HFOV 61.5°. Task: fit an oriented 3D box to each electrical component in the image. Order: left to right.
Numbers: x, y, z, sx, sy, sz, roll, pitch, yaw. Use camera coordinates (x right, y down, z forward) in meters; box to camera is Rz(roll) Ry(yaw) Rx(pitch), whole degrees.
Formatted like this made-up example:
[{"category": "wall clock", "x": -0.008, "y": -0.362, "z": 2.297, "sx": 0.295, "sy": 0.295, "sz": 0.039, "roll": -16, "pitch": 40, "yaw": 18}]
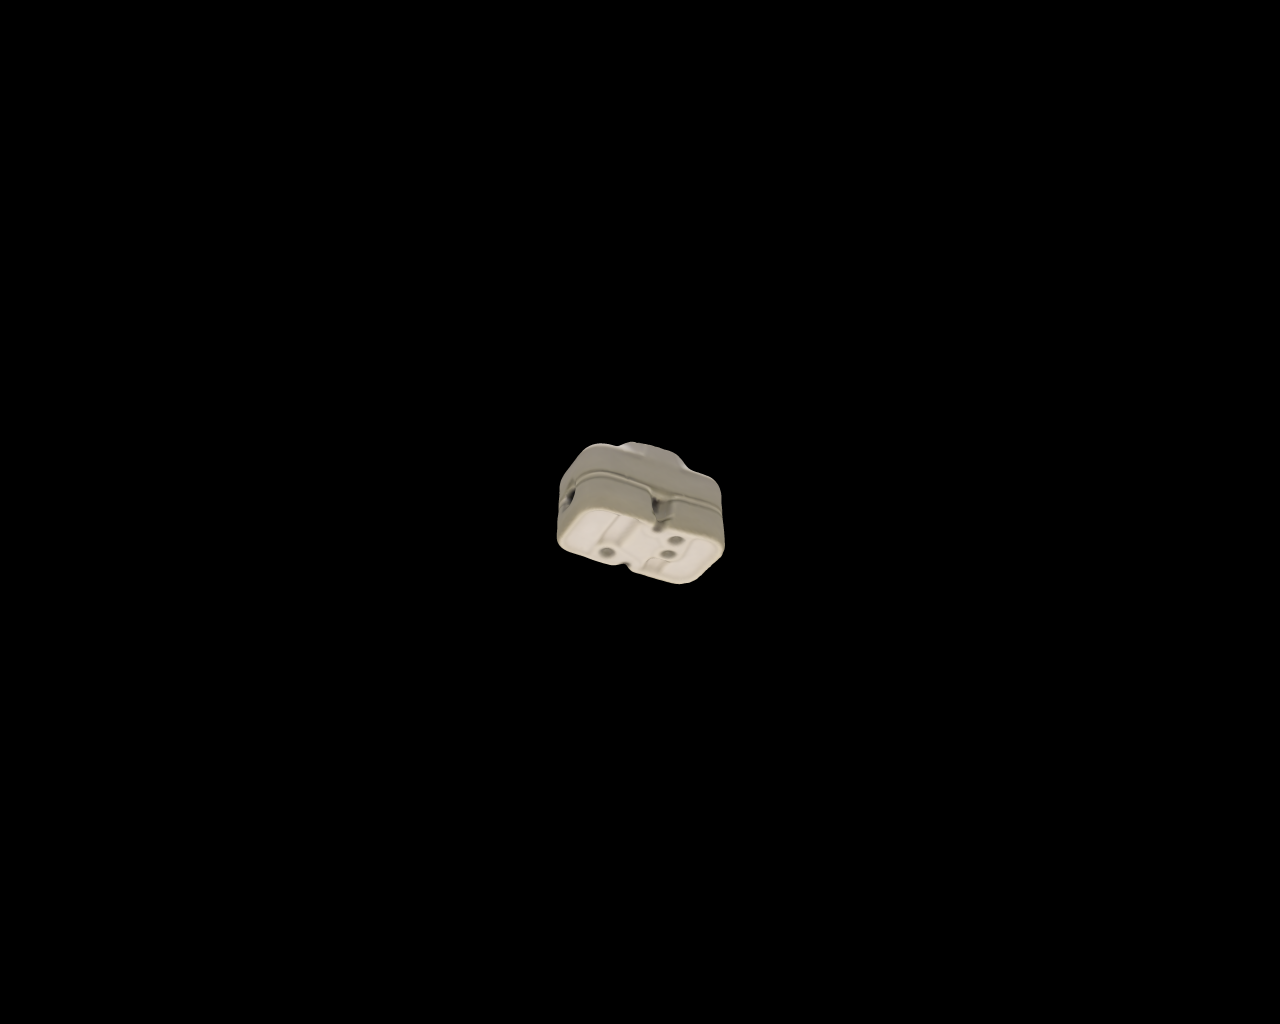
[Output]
[{"category": "electrical component", "x": 0.001, "y": -0.003, "z": 0.650, "sx": 0.095, "sy": 0.059, "sz": 0.053, "roll": 17, "pitch": -40, "yaw": -22}]
